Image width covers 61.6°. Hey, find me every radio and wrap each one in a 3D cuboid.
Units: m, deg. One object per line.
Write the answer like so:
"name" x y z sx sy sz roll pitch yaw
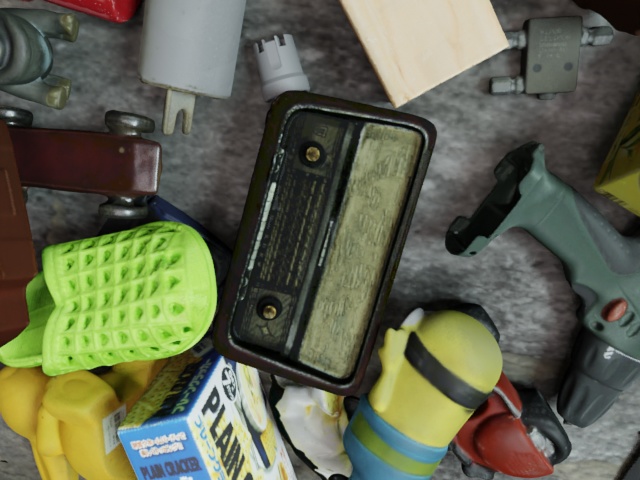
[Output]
"radio" -0.001 -0.001 0.448 0.131 0.073 0.229 16 95 -1

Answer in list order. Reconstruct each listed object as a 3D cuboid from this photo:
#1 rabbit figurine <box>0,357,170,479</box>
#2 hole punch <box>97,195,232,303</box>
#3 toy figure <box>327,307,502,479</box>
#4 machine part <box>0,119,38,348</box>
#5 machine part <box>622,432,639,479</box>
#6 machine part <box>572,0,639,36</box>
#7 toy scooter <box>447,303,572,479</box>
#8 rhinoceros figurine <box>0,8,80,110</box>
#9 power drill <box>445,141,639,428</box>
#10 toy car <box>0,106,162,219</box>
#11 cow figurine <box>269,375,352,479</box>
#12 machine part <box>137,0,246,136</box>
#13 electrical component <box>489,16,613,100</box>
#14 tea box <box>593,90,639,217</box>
"rabbit figurine" -0.243 0.171 0.537 0.173 0.122 0.162 9 117 17
"hole punch" -0.148 0.030 0.494 0.116 0.092 0.142 44 108 25
"toy figure" 0.077 0.139 0.434 0.089 0.082 0.180 26 94 18
"machine part" -0.321 0.001 0.436 0.201 0.087 0.201 -26 77 38
"machine part" 0.327 0.258 0.531 0.084 0.039 0.138 12 109 11
"machine part" 0.180 -0.206 0.344 0.179 0.179 0.056 43 109 -7
"toy scooter" 0.134 0.157 0.500 0.135 0.075 0.183 -34 97 13
"rhinoceros figurine" -0.241 -0.145 0.395 0.112 0.190 0.073 12 104 -17
"power drill" 0.213 0.032 0.454 0.207 0.086 0.232 33 105 0
"toy car" -0.217 -0.068 0.464 0.202 0.053 0.089 6 92 19
"cow figurine" 0.008 0.202 0.525 0.098 0.068 0.167 -14 103 33
"machine part" -0.093 -0.201 0.418 0.079 0.079 0.243 13 106 2
"electrical component" 0.186 -0.146 0.434 0.094 0.021 0.063 -2 106 6
"tea box" 0.283 -0.089 0.381 0.098 0.068 0.169 29 79 0
